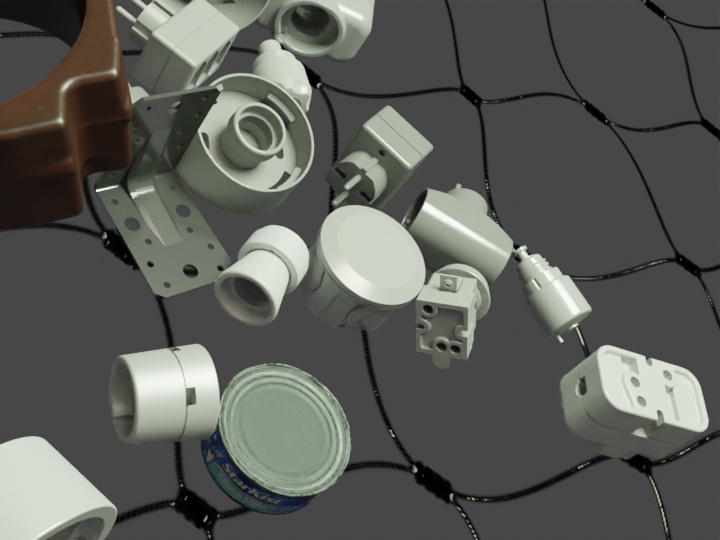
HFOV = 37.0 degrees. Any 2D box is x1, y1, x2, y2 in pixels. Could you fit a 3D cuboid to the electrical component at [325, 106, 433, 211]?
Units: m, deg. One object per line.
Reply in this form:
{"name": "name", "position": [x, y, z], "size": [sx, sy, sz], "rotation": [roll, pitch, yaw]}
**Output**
{"name": "electrical component", "position": [0.004, -0.070, 0.786], "size": [0.047, 0.065, 0.077], "rotation": [43, 45, 2]}

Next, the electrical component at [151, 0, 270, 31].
{"name": "electrical component", "position": [-0.115, -0.236, 0.815], "size": [0.099, 0.099, 0.064], "rotation": [10, 46, -27]}

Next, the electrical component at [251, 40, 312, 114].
{"name": "electrical component", "position": [-0.063, -0.146, 0.816], "size": [0.043, 0.043, 0.062], "rotation": [4, 54, -32]}

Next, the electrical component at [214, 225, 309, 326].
{"name": "electrical component", "position": [-0.063, 0.003, 0.700], "size": [0.045, 0.045, 0.055], "rotation": [37, 44, -4]}

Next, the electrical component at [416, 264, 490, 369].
{"name": "electrical component", "position": [0.065, 0.027, 0.760], "size": [0.048, 0.066, 0.055], "rotation": [9, 34, 17]}

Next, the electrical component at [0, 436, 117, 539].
{"name": "electrical component", "position": [-0.174, 0.123, 0.492], "size": [0.060, 0.108, 0.108], "rotation": [46, 44, 14]}

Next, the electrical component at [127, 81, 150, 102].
{"name": "electrical component", "position": [-0.166, -0.111, 0.719], "size": [0.055, 0.045, 0.045], "rotation": [47, 45, 6]}

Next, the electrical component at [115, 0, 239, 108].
{"name": "electrical component", "position": [-0.141, -0.170, 0.779], "size": [0.077, 0.047, 0.065], "rotation": [38, 45, -3]}

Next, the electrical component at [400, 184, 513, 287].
{"name": "electrical component", "position": [0.076, -0.035, 0.821], "size": [0.077, 0.044, 0.079], "rotation": [30, 45, -10]}

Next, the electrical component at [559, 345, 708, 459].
{"name": "electrical component", "position": [0.196, 0.100, 0.787], "size": [0.095, 0.059, 0.053], "rotation": [17, 49, -22]}

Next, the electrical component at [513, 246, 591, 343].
{"name": "electrical component", "position": [0.145, 0.016, 0.831], "size": [0.040, 0.040, 0.078], "rotation": [-17, 68, -41]}

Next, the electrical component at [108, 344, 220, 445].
{"name": "electrical component", "position": [-0.112, 0.071, 0.608], "size": [0.047, 0.055, 0.055], "rotation": [-3, 59, -31]}

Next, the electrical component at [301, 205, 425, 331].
{"name": "electrical component", "position": [0.000, 0.000, 0.739], "size": [0.080, 0.051, 0.080], "rotation": [18, 49, -22]}

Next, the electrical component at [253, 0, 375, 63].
{"name": "electrical component", "position": [-0.039, -0.214, 0.876], "size": [0.095, 0.053, 0.059], "rotation": [22, 48, -18]}

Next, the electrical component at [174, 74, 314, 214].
{"name": "electrical component", "position": [-0.084, -0.088, 0.759], "size": [0.099, 0.064, 0.099], "rotation": [13, 64, -29]}
